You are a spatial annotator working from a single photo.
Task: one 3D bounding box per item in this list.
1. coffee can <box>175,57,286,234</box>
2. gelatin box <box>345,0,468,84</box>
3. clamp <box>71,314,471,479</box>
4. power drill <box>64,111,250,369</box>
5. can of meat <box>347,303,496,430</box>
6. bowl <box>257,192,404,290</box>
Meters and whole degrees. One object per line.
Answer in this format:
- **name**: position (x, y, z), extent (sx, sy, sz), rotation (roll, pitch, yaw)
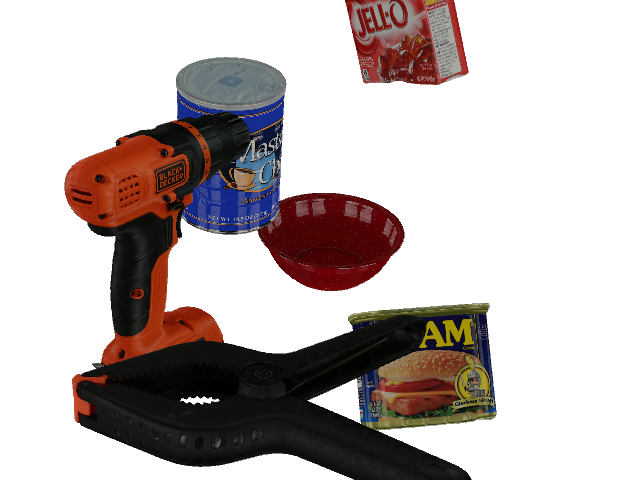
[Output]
- **coffee can**: position (-0.087, -0.092, 1.029), extent (0.103, 0.140, 0.103), rotation (3, 34, -2)
- **gelatin box**: position (0.054, -0.142, 0.707), extent (0.030, 0.073, 0.089), rotation (-24, 20, -27)
- **clamp**: position (-0.026, 0.083, 0.585), extent (0.210, 0.036, 0.164), rotation (4, 25, 2)
- **power drill**: position (-0.113, 0.004, 0.803), extent (0.057, 0.188, 0.184), rotation (12, 25, 31)
- **can of meat**: position (0.075, 0.092, 0.776), extent (0.102, 0.084, 0.057), rotation (-4, -8, -7)
- **bowl**: position (0.010, 0.008, 1.183), extent (0.162, 0.055, 0.162), rotation (2, 32, -2)
